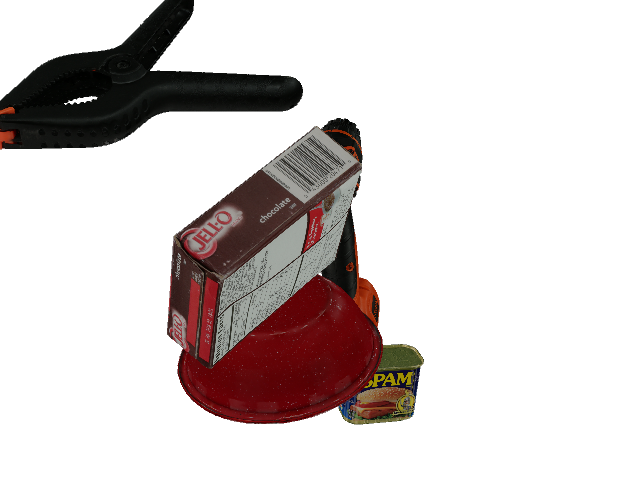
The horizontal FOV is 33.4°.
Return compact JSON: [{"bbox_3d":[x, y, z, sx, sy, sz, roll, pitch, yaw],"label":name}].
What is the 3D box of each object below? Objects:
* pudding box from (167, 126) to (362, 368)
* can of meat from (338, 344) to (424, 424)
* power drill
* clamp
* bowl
[{"bbox_3d":[-0.031,0.004,0.572,0.113,0.039,0.090,-39,-21,-32],"label":"pudding box"},{"bbox_3d":[0.075,0.184,1.363,0.102,0.084,0.057,-1,24,-16],"label":"can of meat"},{"bbox_3d":[0.018,-0.011,1.007,0.057,0.187,0.184,-5,22,11],"label":"power drill"},{"bbox_3d":[-0.129,-0.108,0.756,0.209,0.036,0.165,-31,50,-30],"label":"clamp"},{"bbox_3d":[-0.034,0.067,0.820,0.162,0.055,0.162,-5,31,3],"label":"bowl"}]
